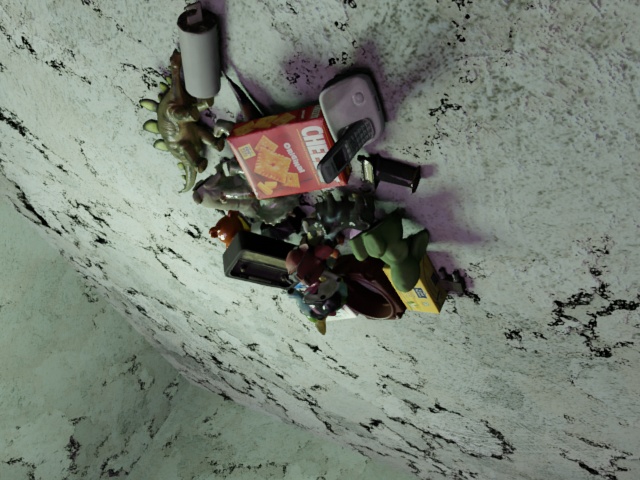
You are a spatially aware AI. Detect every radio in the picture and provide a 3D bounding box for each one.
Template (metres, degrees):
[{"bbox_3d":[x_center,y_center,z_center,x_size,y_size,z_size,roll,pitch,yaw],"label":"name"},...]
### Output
[{"bbox_3d":[-0.144,0.060,1.461,0.229,0.073,0.131,18,132,-33],"label":"radio"}]

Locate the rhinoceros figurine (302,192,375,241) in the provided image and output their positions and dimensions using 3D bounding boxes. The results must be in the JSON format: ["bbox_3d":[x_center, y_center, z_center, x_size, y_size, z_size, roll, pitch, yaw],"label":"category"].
[{"bbox_3d":[0.043,-0.053,1.247,0.190,0.112,0.073,-4,175,36],"label":"rhinoceros figurine"}]

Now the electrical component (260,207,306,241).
[{"bbox_3d":[-0.102,-0.039,1.431,0.119,0.075,0.047,-21,123,33],"label":"electrical component"}]

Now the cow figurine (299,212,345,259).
[{"bbox_3d":[-0.003,-0.004,1.404,0.127,0.085,0.194,19,150,12],"label":"cow figurine"}]

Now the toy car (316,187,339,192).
[{"bbox_3d":[-0.027,-0.182,1.194,0.074,0.056,0.201,-1,136,44],"label":"toy car"}]

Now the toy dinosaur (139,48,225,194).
[{"bbox_3d":[-0.341,-0.259,1.336,0.199,0.105,0.470,29,142,20],"label":"toy dinosaur"}]

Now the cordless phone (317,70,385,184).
[{"bbox_3d":[0.033,-0.204,0.979,0.089,0.184,0.146,14,146,36],"label":"cordless phone"}]

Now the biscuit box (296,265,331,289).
[{"bbox_3d":[-0.052,0.103,1.584,0.059,0.063,0.203,45,149,-25],"label":"biscuit box"}]

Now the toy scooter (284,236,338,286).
[{"bbox_3d":[-0.035,0.065,1.327,0.075,0.135,0.184,37,146,-20],"label":"toy scooter"}]

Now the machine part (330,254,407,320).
[{"bbox_3d":[0.135,0.132,1.473,0.202,0.087,0.200,-11,128,48],"label":"machine part"}]

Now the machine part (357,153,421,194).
[{"bbox_3d":[0.144,-0.136,1.122,0.139,0.039,0.084,16,138,29],"label":"machine part"}]

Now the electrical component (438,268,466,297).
[{"bbox_3d":[0.324,0.106,1.321,0.063,0.021,0.093,10,144,34],"label":"electrical component"}]

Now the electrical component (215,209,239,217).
[{"bbox_3d":[-0.265,-0.103,1.541,0.102,0.045,0.078,1,139,42],"label":"electrical component"}]

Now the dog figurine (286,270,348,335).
[{"bbox_3d":[0.013,0.180,1.474,0.192,0.108,0.219,10,147,32],"label":"dog figurine"}]

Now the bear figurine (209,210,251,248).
[{"bbox_3d":[-0.218,0.006,1.515,0.132,0.120,0.195,37,164,23],"label":"bear figurine"}]

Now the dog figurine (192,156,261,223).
[{"bbox_3d":[-0.226,-0.096,1.401,0.190,0.172,0.121,54,155,-20],"label":"dog figurine"}]

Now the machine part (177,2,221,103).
[{"bbox_3d":[-0.243,-0.375,1.094,0.079,0.079,0.243,27,149,10],"label":"machine part"}]

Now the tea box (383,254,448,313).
[{"bbox_3d":[0.242,0.106,1.352,0.098,0.068,0.169,1,136,43],"label":"tea box"}]

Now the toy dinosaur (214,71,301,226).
[{"bbox_3d":[-0.135,-0.184,1.244,0.192,0.131,0.404,9,138,6],"label":"toy dinosaur"}]

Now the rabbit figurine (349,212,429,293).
[{"bbox_3d":[0.171,0.033,1.227,0.170,0.159,0.121,58,147,-6],"label":"rabbit figurine"}]
